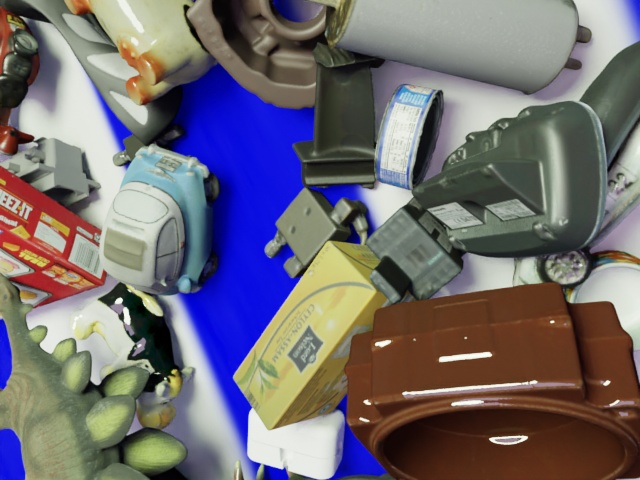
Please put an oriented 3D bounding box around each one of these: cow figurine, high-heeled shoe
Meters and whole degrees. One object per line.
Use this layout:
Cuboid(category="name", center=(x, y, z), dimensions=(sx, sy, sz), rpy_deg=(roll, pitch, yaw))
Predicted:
Cuboid(category="cow figurine", center=(-0.159, -0.232, 0.482), dimensions=(0.195, 0.127, 0.085), rpy_deg=(57, 146, -4))
Cuboid(category="cow figurine", center=(-0.194, 0.125, 0.600), dimensions=(0.098, 0.068, 0.167), rpy_deg=(-33, 89, 16))
Cuboid(category="high-heeled shoe", center=(-0.255, -0.185, 0.534), dimensions=(0.249, 0.086, 0.145), rpy_deg=(12, 88, 0))

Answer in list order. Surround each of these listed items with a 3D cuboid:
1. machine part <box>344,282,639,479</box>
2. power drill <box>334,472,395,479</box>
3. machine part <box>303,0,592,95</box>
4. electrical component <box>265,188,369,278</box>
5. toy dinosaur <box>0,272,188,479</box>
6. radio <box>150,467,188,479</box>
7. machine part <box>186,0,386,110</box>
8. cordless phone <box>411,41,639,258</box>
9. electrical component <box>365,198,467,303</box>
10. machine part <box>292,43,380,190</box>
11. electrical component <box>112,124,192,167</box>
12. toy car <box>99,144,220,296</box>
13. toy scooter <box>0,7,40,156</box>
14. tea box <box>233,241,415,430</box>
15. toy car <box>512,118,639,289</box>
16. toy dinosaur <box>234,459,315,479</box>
Cuboid(category="machine part", center=(0.134, 0.129, 0.417), dimensions=(0.201, 0.087, 0.201), rpy_deg=(-12, 137, 21))
Cuboid(category="power drill", center=(0.132, 0.322, 0.520), dimensions=(0.232, 0.086, 0.207), rpy_deg=(-11, 89, 19))
Cuboid(category="machine part", center=(0.094, -0.161, 0.391), dimensions=(0.243, 0.079, 0.079), rpy_deg=(7, 105, -17))
Cuboid(category="electrical component", center=(-0.001, -0.003, 0.517), dimensions=(0.102, 0.045, 0.078), rpy_deg=(-54, 53, 18))
Cuboid(category="toy dinosaur", center=(-0.229, 0.242, 0.503), dimensions=(0.199, 0.105, 0.471), rpy_deg=(-24, 78, 6))
Cuboid(category="radio", center=(-0.246, 0.377, 0.630), dimensions=(0.073, 0.131, 0.229), rpy_deg=(38, 110, 7))
Cuboid(category="machine part", center=(-0.018, -0.199, 0.439), dimensions=(0.179, 0.056, 0.179), rpy_deg=(-1, 127, -1))
Cuboid(category="cordless phone", center=(0.172, -0.077, 0.410), dimensions=(0.088, 0.146, 0.184), rpy_deg=(42, 75, -11))
Cuboid(category="electrical component", center=(0.078, 0.010, 0.450), dimensions=(0.075, 0.119, 0.048), rpy_deg=(48, 112, 8))
Cuboid(category="machine part", center=(0.017, -0.101, 0.460), dimensions=(0.084, 0.039, 0.138), rpy_deg=(5, 132, 1))
Cuboid(category="electrical component", center=(-0.178, -0.085, 0.573), dimensions=(0.094, 0.021, 0.063), rpy_deg=(-18, 95, 22))
Cuboid(category="toy car", center=(-0.163, -0.005, 0.530), dimensions=(0.109, 0.103, 0.161), rpy_deg=(21, 121, 7))
Cuboid(category="toy scooter", center=(-0.341, -0.153, 0.567), dimensions=(0.135, 0.075, 0.183), rpy_deg=(26, 97, 36))
Cuboid(category="tea box", center=(0.008, 0.087, 0.493), dimensions=(0.068, 0.098, 0.169), rpy_deg=(48, 113, 31))
Cuboid(category="toy car", center=(0.219, -0.037, 0.414), dimensions=(0.056, 0.073, 0.201), rpy_deg=(39, 110, 4))
Cuboid(category="toy dinosaur", center=(-0.105, 0.420, 0.598), dimensions=(0.192, 0.131, 0.404), rpy_deg=(51, 132, 44))
